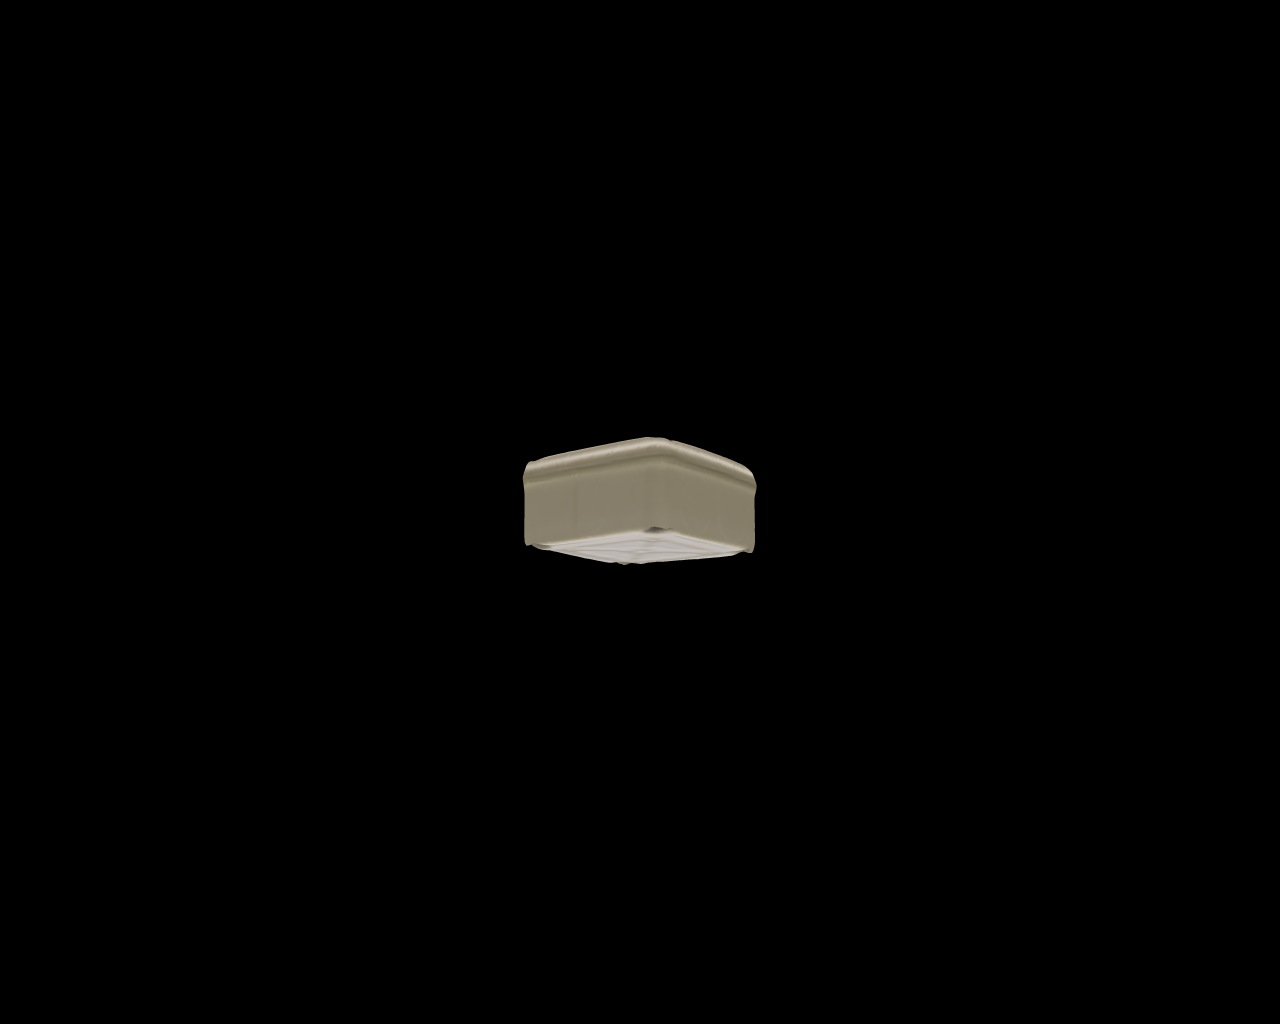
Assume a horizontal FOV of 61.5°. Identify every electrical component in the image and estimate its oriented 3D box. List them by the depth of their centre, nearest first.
[{"bbox_3d":[0.001,-0.003,0.650,0.108,0.056,0.109,-8,-14,35],"label":"electrical component"}]
